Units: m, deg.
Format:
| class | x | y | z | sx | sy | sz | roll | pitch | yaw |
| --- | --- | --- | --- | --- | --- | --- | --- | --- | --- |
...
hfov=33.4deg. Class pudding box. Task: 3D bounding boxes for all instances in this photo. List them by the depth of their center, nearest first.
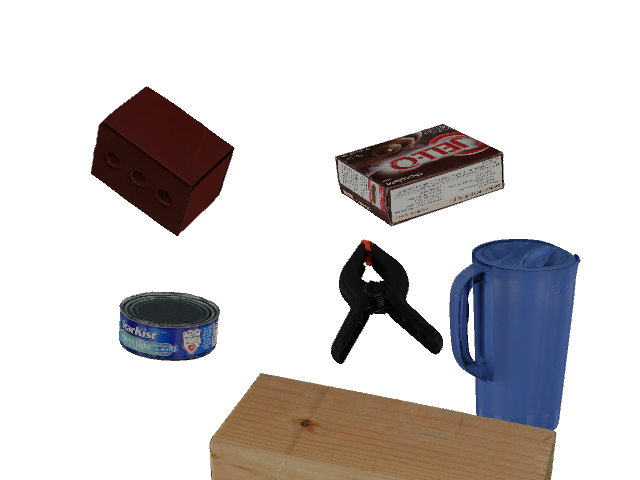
| class | x | y | z | sx | sy | sz | roll | pitch | yaw |
| --- | --- | --- | --- | --- | --- | --- | --- | --- | --- |
| pudding box | 0.082 | -0.057 | 0.889 | 0.113 | 0.039 | 0.090 | -20 | 28 | -20 |

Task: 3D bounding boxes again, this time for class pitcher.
| class | x | y | z | sx | sy | sz | roll | pitch | yaw |
| --- | --- | --- | --- | --- | --- | --- | --- | --- | --- |
| pitcher | 0.248 | 0.128 | 1.369 | 0.149 | 0.243 | 0.144 | 5 | 17 | 17 |

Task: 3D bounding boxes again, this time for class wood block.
| class | x | y | z | sx | sy | sz | roll | pitch | yaw |
| --- | --- | --- | --- | --- | --- | --- | --- | --- | --- |
| wood block | 0.041 | 0.163 | 0.699 | 0.206 | 0.090 | 0.090 | 9 | 27 | 18 |

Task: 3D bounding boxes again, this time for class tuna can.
| class | x | y | z | sx | sy | sz | roll | pitch | yaw |
| --- | --- | --- | --- | --- | --- | --- | --- | --- | --- |
| tuna can | -0.131 | 0.073 | 0.921 | 0.086 | 0.034 | 0.086 | 5 | 15 | -2 |

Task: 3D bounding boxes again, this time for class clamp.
| class | x | y | z | sx | sy | sz | roll | pitch | yaw |
| --- | --- | --- | --- | --- | --- | --- | --- | --- | --- |
| clamp | 0.074 | 0.069 | 1.193 | 0.120 | 0.171 | 0.039 | 5 | -43 | -2 |

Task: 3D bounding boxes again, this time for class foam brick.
| class | x | y | z | sx | sy | sz | roll | pitch | yaw |
| --- | --- | --- | --- | --- | --- | --- | --- | --- | --- |
| foam brick | -0.106 | -0.054 | 0.714 | 0.078 | 0.053 | 0.051 | 35 | 51 | 9 |
